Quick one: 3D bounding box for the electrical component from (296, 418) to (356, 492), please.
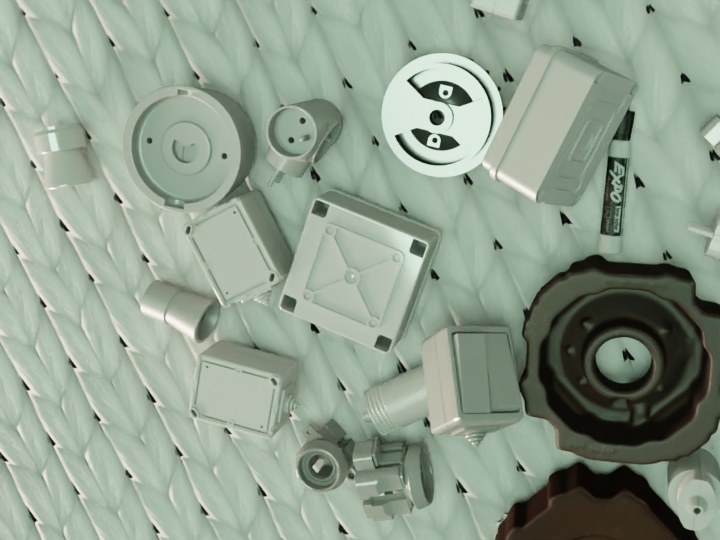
[{"bbox_3d":[-0.030,0.170,0.968,0.048,0.055,0.066,-43,89,19],"label":"electrical component"}]

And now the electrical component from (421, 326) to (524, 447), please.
[{"bbox_3d":[0.094,0.096,0.886,0.062,0.061,0.096,2,70,-22],"label":"electrical component"}]

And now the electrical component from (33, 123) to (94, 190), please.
[{"bbox_3d":[-0.270,-0.104,0.979,0.045,0.045,0.055,-7,100,17],"label":"electrical component"}]

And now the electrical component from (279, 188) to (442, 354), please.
[{"bbox_3d":[0.000,0.000,0.922,0.109,0.056,0.108,22,107,10],"label":"electrical component"}]

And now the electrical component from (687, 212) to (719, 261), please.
[{"bbox_3d":[0.291,-0.022,0.832,0.077,0.066,0.047,20,107,10],"label":"electrical component"}]

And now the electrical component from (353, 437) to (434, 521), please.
[{"bbox_3d":[0.032,0.184,0.952,0.057,0.058,0.078,-10,119,15],"label":"electrical component"}]

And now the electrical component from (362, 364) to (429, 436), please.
[{"bbox_3d":[0.038,0.114,0.944,0.081,0.043,0.043,-27,94,19],"label":"electrical component"}]

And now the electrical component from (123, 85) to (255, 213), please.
[{"bbox_3d":[-0.143,-0.107,0.935,0.108,0.060,0.108,3,103,15],"label":"electrical component"}]

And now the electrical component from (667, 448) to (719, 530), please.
[{"bbox_3d":[0.273,0.179,0.874,0.043,0.081,0.043,3,103,15],"label":"electrical component"}]

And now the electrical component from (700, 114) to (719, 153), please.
[{"bbox_3d":[0.308,-0.099,0.815,0.078,0.058,0.057,43,112,3],"label":"electrical component"}]

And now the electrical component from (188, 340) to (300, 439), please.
[{"bbox_3d":[-0.097,0.107,0.970,0.096,0.061,0.061,14,105,12],"label":"electrical component"}]

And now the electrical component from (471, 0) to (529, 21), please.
[{"bbox_3d":[0.103,-0.247,0.843,0.076,0.047,0.083,20,107,10],"label":"electrical component"}]

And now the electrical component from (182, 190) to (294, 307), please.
[{"bbox_3d":[-0.100,-0.014,0.944,0.062,0.061,0.096,-26,95,19],"label":"electrical component"}]

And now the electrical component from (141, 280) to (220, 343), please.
[{"bbox_3d":[-0.167,0.035,0.985,0.065,0.044,0.044,22,107,15],"label":"electrical component"}]

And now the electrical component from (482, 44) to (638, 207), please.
[{"bbox_3d":[0.155,-0.112,0.839,0.057,0.078,0.113,37,111,32],"label":"electrical component"}]

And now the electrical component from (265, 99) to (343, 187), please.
[{"bbox_3d":[-0.054,-0.104,0.903,0.044,0.077,0.079,34,109,5],"label":"electrical component"}]
